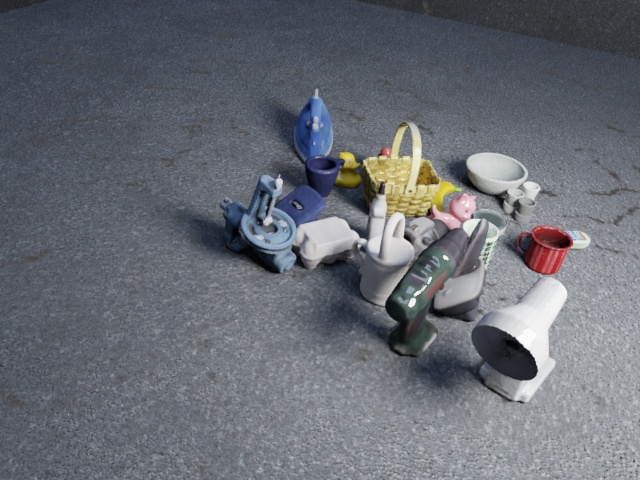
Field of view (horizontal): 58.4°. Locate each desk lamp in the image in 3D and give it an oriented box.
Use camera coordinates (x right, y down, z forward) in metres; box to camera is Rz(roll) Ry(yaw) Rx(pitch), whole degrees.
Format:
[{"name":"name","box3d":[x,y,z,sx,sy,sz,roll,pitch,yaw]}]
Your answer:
[{"name":"desk lamp","box3d":[0.343,0.175,0.982,0.117,0.214,0.204,31,43,30]}]

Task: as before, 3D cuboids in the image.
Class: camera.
[{"name":"camera","box3d":[0.246,0.002,1.294,0.137,0.101,0.142,-27,48,-36]}]

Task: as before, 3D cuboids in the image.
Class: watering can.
[{"name":"watering can","box3d":[0.149,0.033,1.160,0.172,0.194,0.101,9,37,4]}]

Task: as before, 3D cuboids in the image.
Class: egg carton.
[{"name":"egg carton","box3d":[0.012,0.005,1.283,0.151,0.069,0.107,-15,42,-26]}]

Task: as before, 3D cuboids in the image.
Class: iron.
[{"name":"iron","box3d":[-0.015,-0.331,1.667,0.118,0.141,0.258,3,37,-3]}]

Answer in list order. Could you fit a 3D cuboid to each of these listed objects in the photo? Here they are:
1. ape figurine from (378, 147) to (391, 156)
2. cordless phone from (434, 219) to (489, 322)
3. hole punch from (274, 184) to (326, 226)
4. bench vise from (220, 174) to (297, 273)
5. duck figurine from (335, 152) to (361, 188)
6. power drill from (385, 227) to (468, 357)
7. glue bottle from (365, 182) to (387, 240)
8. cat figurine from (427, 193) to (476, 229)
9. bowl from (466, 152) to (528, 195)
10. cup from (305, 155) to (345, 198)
[{"name":"ape figurine","box3d":[0.181,-0.214,1.580,0.078,0.092,0.076,1,37,-7]},{"name":"cordless phone","box3d":[0.295,0.057,1.155,0.094,0.185,0.148,13,37,9]},{"name":"hole punch","box3d":[-0.047,-0.067,1.353,0.101,0.091,0.108,-21,44,-31]},{"name":"bench vise","box3d":[-0.141,-0.051,1.211,0.207,0.220,0.122,17,38,15]},{"name":"duck figurine","box3d":[0.064,-0.198,1.547,0.104,0.086,0.078,21,39,20]},{"name":"power drill","box3d":[0.192,0.104,1.059,0.075,0.208,0.230,26,41,26]},{"name":"glue bottle","box3d":[0.130,-0.055,1.292,0.037,0.173,0.078,5,37,-1]},{"name":"cat figurine","box3d":[0.320,-0.068,1.382,0.128,0.118,0.067,-5,38,-14]},{"name":"bowl","box3d":[0.480,-0.172,1.580,0.167,0.075,0.167,4,37,-3]},{"name":"cup","box3d":[0.014,-0.163,1.487,0.118,0.095,0.091,-21,44,-32]}]
